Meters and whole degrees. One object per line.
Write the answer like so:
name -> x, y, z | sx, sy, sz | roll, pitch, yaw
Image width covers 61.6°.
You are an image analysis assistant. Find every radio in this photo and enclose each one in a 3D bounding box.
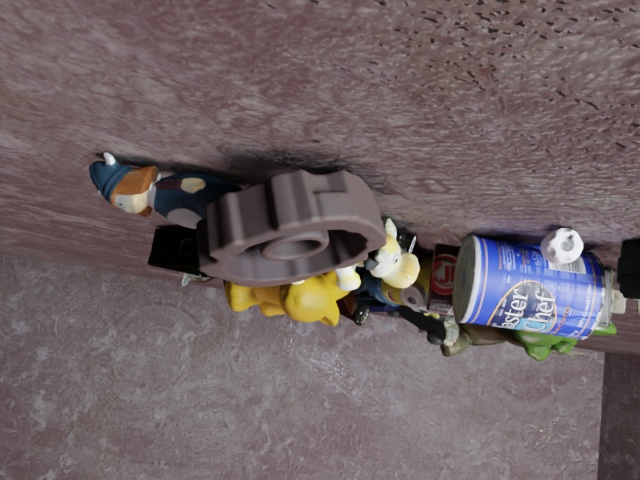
radio -> -0.185, 0.024, 0.911 | 0.131, 0.073, 0.230 | 17, 167, -42

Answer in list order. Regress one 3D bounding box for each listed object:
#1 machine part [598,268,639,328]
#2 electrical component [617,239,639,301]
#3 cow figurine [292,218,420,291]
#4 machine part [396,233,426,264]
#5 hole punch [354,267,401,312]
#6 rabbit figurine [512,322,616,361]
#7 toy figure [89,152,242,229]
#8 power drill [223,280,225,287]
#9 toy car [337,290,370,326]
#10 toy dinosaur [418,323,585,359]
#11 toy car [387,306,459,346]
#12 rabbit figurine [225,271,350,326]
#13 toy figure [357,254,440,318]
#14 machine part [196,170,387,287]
machine part -> 0.307, 0.071, 0.739 | 0.243, 0.079, 0.079 | 3, 168, 31
electrical component -> 0.368, 0.034, 0.527 | 0.115, 0.058, 0.134 | 15, 169, -21
cow figurine -> 0.031, 0.005, 0.618 | 0.168, 0.068, 0.098 | 5, 134, 13
machine part -> 0.097, 0.013, 0.713 | 0.084, 0.039, 0.138 | -6, 163, 27
hole punch -> 0.106, 0.091, 1.007 | 0.142, 0.092, 0.115 | -4, 168, 39
rabbit figurine -> 0.360, 0.127, 0.821 | 0.159, 0.121, 0.170 | -19, 171, 33
toy figure -> -0.156, -0.047, 0.539 | 0.154, 0.064, 0.058 | 10, -145, -6
power drill -> -0.089, 0.089, 1.065 | 0.207, 0.086, 0.232 | 2, -170, -15
toy car -> 0.030, 0.071, 0.879 | 0.089, 0.053, 0.201 | 23, 155, 32
toy dinosaur -> 0.335, 0.170, 1.110 | 0.199, 0.105, 0.471 | -6, -171, -9
toy car -> 0.193, 0.135, 1.048 | 0.056, 0.073, 0.202 | -21, -148, -29
rabbit figurine -> -0.035, 0.068, 0.727 | 0.162, 0.122, 0.173 | 24, 179, -28
toy figure -> 0.129, 0.060, 0.830 | 0.082, 0.089, 0.180 | 17, 176, -28
machine part -> -0.026, -0.007, 0.504 | 0.179, 0.056, 0.179 | -11, 162, -3
